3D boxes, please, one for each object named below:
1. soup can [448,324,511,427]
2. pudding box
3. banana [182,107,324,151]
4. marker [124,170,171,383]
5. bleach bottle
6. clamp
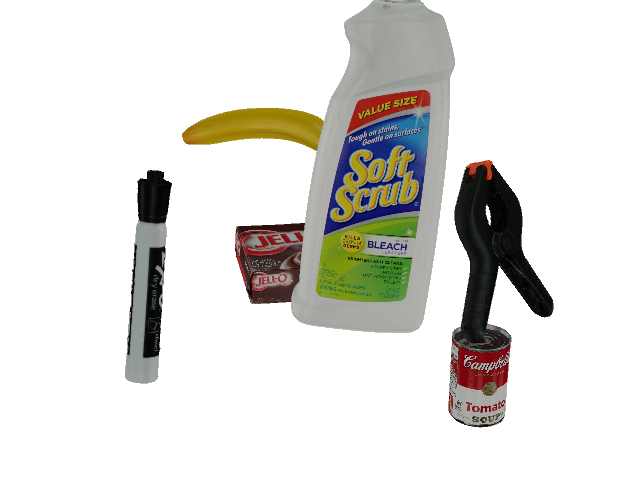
[{"bbox_3d":[0.184,0.157,1.242,0.068,0.102,0.068,0,21,0],"label":"soup can"},{"bbox_3d":[-0.015,0.017,0.948,0.113,0.039,0.090,-1,27,-13],"label":"pudding box"},{"bbox_3d":[-0.065,-0.131,1.271,0.198,0.037,0.069,8,39,18],"label":"banana"},{"bbox_3d":[-0.098,0.021,0.604,0.020,0.121,0.020,6,10,-1],"label":"marker"},{"bbox_3d":[0.037,-0.062,0.746,0.102,0.251,0.068,5,21,4],"label":"bleach bottle"},{"bbox_3d":[0.161,0.013,1.019,0.039,0.171,0.120,-14,9,47],"label":"clamp"}]
